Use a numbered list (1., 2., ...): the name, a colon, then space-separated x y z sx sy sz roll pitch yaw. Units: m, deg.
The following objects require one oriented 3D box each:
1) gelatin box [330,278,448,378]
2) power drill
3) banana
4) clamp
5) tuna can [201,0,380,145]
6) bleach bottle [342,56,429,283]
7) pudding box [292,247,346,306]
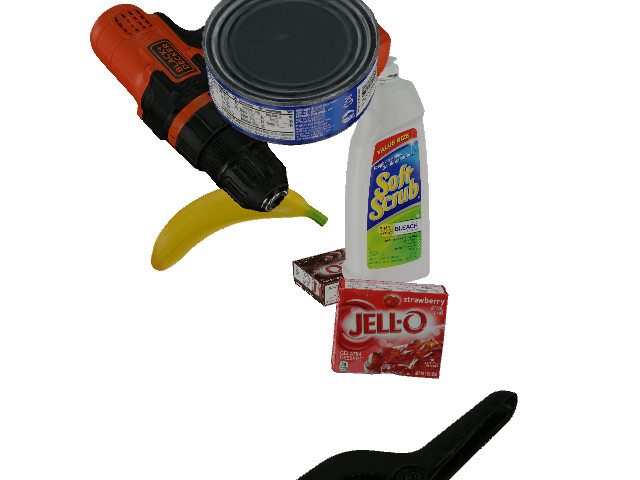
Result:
1. gelatin box: 0.056 0.072 0.867 0.089 0.073 0.030 4 15 -2
2. power drill: -0.039 -0.117 0.749 0.187 0.184 0.057 -30 -20 -36
3. banana: -0.096 -0.018 1.061 0.198 0.069 0.037 -14 22 21
4. clamp: 0.063 0.160 0.694 0.210 0.036 0.164 -5 28 -3
5. tuna can: -0.014 -0.088 0.524 0.086 0.086 0.034 0 -34 1
6. bleach bottle: 0.068 -0.076 1.180 0.102 0.251 0.068 -10 23 -12
7. pudding box: 0.031 0.047 1.474 0.113 0.039 0.090 -16 26 -24
